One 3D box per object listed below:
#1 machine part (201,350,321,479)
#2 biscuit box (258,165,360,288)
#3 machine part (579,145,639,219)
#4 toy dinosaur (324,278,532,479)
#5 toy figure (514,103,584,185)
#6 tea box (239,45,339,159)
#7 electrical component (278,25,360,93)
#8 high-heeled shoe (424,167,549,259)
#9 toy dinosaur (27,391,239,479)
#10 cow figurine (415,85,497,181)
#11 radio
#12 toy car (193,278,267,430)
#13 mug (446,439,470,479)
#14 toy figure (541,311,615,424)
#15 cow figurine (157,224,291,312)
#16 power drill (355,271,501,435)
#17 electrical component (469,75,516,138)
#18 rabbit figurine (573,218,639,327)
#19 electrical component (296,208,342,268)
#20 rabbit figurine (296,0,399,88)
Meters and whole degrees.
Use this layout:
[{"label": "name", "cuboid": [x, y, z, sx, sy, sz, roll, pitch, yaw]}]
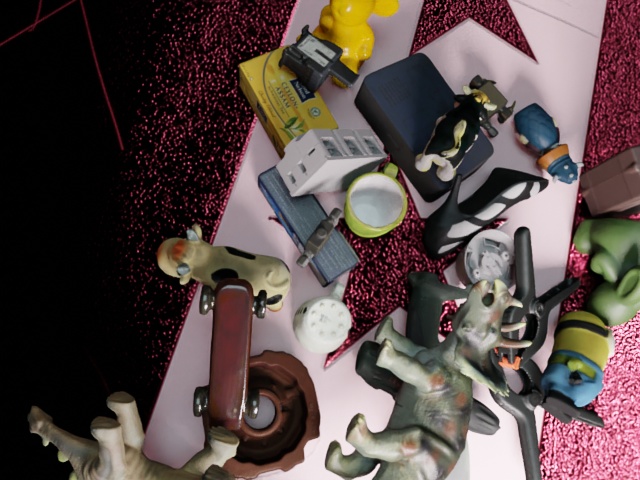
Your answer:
[{"label": "machine part", "cuboid": [-0.085, 0.243, 0.761, 0.179, 0.056, 0.179, 2, 74, -8]}, {"label": "biscuit box", "cuboid": [-0.022, -0.027, 0.839, 0.063, 0.059, 0.202, -31, 82, -13]}, {"label": "machine part", "cuboid": [0.548, -0.102, 0.859, 0.201, 0.201, 0.087, -10, 79, -10]}, {"label": "toy dinosaur", "cuboid": [0.132, 0.236, 0.699, 0.192, 0.131, 0.404, 23, 83, 2]}, {"label": "toy figure", "cuboid": [0.395, -0.163, 0.929, 0.058, 0.064, 0.154, -16, 75, -56]}, {"label": "tea box", "cuboid": [-0.054, -0.221, 0.882, 0.098, 0.068, 0.169, -28, 79, -14]}, {"label": "electrical component", "cuboid": [0.003, -0.275, 0.849, 0.119, 0.047, 0.075, 33, 64, -3]}, {"label": "high-heeled shoe", "cuboid": [0.281, -0.041, 0.889, 0.249, 0.086, 0.145, -3, 114, -28]}, {"label": "toy dinosaur", "cuboid": [-0.168, 0.335, 0.672, 0.472, 0.105, 0.198, 25, 107, 4]}, {"label": "cow figurine", "cuboid": [0.214, -0.177, 0.817, 0.068, 0.098, 0.167, 30, 74, 5]}, {"label": "radio", "cuboid": [0.175, -0.192, 0.904, 0.131, 0.073, 0.229, -32, 83, -15]}, {"label": "toy car", "cuboid": [-0.120, 0.150, 0.714, 0.089, 0.053, 0.202, 3, 94, -10]}, {"label": "mug", "cuboid": [0.164, 0.318, 0.768, 0.110, 0.080, 0.107, 13, 65, 9]}, {"label": "toy figure", "cuboid": [0.383, 0.182, 0.806, 0.089, 0.082, 0.180, 46, 58, 0]}, {"label": "cow figurine", "cuboid": [-0.137, 0.043, 0.771, 0.195, 0.127, 0.085, 15, 71, -6]}, {"label": "power drill", "cuboid": [0.180, 0.162, 0.812, 0.232, 0.086, 0.207, 18, 81, 0]}, {"label": "electrical component", "cuboid": [0.297, -0.240, 0.948, 0.102, 0.045, 0.078, 45, 103, 8]}, {"label": "rabbit figurine", "cuboid": [0.488, 0.060, 0.849, 0.121, 0.159, 0.170, 15, 89, -13]}, {"label": "electrical component", "cuboid": [-0.002, -0.002, 0.770, 0.021, 0.063, 0.094, 36, 75, 3]}, {"label": "rabbit figurine", "cuboid": [0.055, -0.356, 0.880, 0.162, 0.173, 0.122, -42, 80, -11]}]
